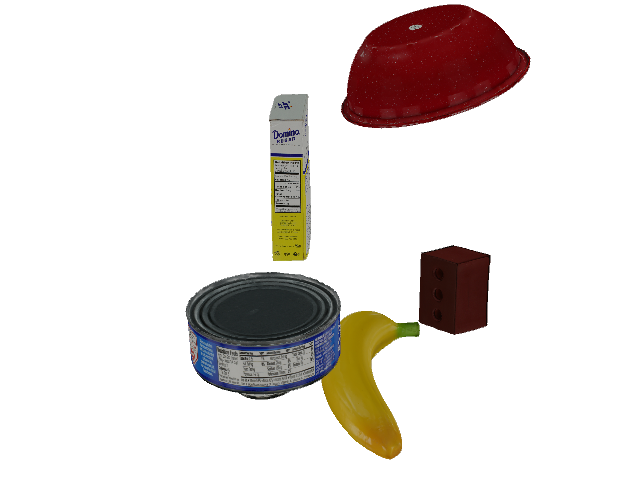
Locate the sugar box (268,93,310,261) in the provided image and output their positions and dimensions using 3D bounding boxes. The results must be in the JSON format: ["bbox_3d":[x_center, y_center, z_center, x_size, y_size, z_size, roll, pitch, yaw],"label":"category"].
[{"bbox_3d":[-0.035,-0.073,1.241,0.048,0.176,0.093,-1,25,3],"label":"sugar box"}]

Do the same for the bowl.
[{"bbox_3d":[0.087,-0.152,0.879,0.162,0.055,0.162,-16,25,7],"label":"bowl"}]

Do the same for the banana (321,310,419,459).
[{"bbox_3d":[0.033,0.095,0.787,0.070,0.037,0.197,3,23,8],"label":"banana"}]

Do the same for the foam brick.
[{"bbox_3d":[0.136,0.050,1.089,0.051,0.078,0.053,-13,20,-39],"label":"foam brick"}]

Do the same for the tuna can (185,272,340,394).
[{"bbox_3d":[-0.031,0.050,0.594,0.086,0.034,0.086,-2,23,1],"label":"tuna can"}]

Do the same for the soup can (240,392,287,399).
[{"bbox_3d":[-0.060,0.101,1.082,0.068,0.102,0.068,-5,24,2],"label":"soup can"}]
